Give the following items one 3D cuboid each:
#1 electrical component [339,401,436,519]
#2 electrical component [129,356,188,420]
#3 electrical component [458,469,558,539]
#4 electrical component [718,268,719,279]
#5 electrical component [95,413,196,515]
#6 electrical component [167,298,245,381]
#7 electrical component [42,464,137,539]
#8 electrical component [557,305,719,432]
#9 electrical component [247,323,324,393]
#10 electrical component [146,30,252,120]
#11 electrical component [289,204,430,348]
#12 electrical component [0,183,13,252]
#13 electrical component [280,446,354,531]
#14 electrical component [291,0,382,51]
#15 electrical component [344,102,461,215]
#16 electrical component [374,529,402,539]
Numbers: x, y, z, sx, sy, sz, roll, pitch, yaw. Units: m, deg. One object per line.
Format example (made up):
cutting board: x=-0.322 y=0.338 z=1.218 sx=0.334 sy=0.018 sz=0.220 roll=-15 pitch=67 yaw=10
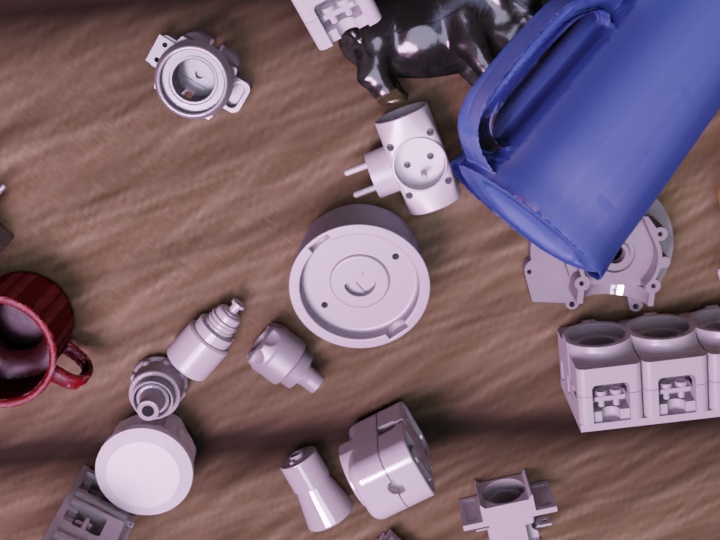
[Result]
electrical component: x=0.022 y=0.156 z=0.880 sx=0.059 sy=0.095 sz=0.053 roll=-27 pitch=106 yaw=8
electrical component: x=-0.168 y=0.102 z=0.880 sx=0.048 sy=0.062 sz=0.048 roll=0 pitch=108 yaw=-1
electrical component: x=0.129 y=0.214 z=0.928 sx=0.081 sy=0.042 sz=0.063 roll=-13 pitch=109 yaw=4
electrical component: x=0.327 y=-0.003 z=0.856 sx=0.081 sy=0.043 sz=0.043 roll=-9 pitch=108 yaw=3
electrical component: x=-0.178 y=0.160 z=0.904 sx=0.080 sy=0.051 sz=0.080 roll=0 pitch=108 yaw=0
electrical component: x=-0.123 y=0.055 z=0.876 sx=0.040 sy=0.040 sz=0.078 roll=39 pitch=104 yaw=-12
electrical component: x=-0.236 y=0.241 z=0.879 sx=0.062 sy=0.150 sz=0.089 roll=29 pitch=106 yaw=-8
electrical component: x=0.240 y=0.073 z=0.857 sx=0.150 sy=0.089 sz=0.061 roll=-7 pitch=108 yaw=2
electrical component: x=-0.058 y=0.076 z=0.881 sx=0.062 sy=0.043 sz=0.043 roll=38 pitch=104 yaw=-13
electrical component: x=-0.121 y=-0.144 z=0.802 sx=0.078 sy=0.057 sz=0.058 roll=30 pitch=106 yaw=-9
electrical component: x=0.000 y=0.000 z=0.845 sx=0.108 sy=0.060 sz=0.108 roll=0 pitch=118 yaw=1
electrical component: x=-0.308 y=-0.048 z=0.838 sx=0.076 sy=0.047 sz=0.083 roll=-43 pitch=103 yaw=13
electrical component: x=-0.040 y=0.184 z=0.919 sx=0.044 sy=0.044 sz=0.065 roll=-27 pitch=101 yaw=8
electrical component: x=-0.026 y=-0.206 z=0.756 sx=0.050 sy=0.089 sz=0.055 roll=-26 pitch=129 yaw=8
electrical component: x=0.028 y=-0.080 z=0.830 sx=0.079 sy=0.044 sz=0.077 roll=-20 pitch=107 yaw=7
electrical component: x=0.032 y=0.256 z=0.943 sx=0.040 sy=0.040 sz=0.046 roll=-42 pitch=98 yaw=12
